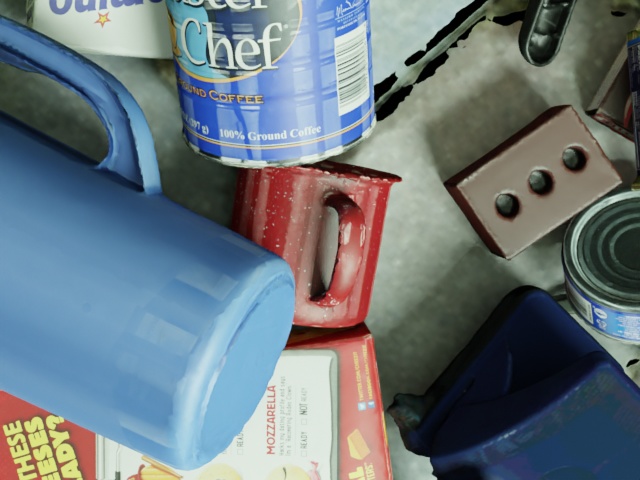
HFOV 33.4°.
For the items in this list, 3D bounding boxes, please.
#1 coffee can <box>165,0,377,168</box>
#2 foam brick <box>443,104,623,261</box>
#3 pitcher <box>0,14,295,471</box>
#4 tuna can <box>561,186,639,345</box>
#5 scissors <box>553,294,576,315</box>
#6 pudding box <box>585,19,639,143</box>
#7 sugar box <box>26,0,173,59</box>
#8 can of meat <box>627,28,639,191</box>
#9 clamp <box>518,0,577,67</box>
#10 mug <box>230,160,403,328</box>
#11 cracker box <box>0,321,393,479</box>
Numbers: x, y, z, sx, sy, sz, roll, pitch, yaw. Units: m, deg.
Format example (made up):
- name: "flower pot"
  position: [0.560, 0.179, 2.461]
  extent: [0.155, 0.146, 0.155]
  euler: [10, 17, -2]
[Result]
- name: "coffee can"
  position: [-0.026, -0.120, 0.523]
  extent: [0.103, 0.103, 0.140]
  euler: [-5, 120, -1]
- name: "foam brick"
  position: [0.117, -0.032, 0.591]
  extent: [0.078, 0.051, 0.053]
  euler: [-36, 93, 0]
- name: "pitcher"
  position: [-0.135, 0.002, 0.514]
  extent: [0.243, 0.149, 0.144]
  euler: [24, 52, 15]
- name: "tuna can"
  position: [0.175, 0.012, 0.579]
  extent: [0.086, 0.033, 0.086]
  euler: [-10, 52, 12]
- name: "scissors"
  position: [0.209, 0.008, 0.609]
  extent: [0.202, 0.016, 0.096]
  euler: [4, 66, 14]
- name: "pudding box"
  position: [0.216, -0.097, 0.596]
  extent: [0.090, 0.039, 0.113]
  euler: [29, 93, -3]
- name: "sugar box"
  position: [-0.103, -0.186, 0.560]
  extent: [0.093, 0.048, 0.176]
  euler: [0, 99, -20]
- name: "can of meat"
  position: [0.212, -0.072, 0.551]
  extent: [0.102, 0.057, 0.084]
  euler: [-5, 93, 0]
- name: "clamp"
  position: [0.155, -0.183, 0.557]
  extent: [0.039, 0.120, 0.171]
  euler: [9, 81, -41]
- name: "mug"
  position: [-0.004, 0.001, 0.562]
  extent: [0.093, 0.117, 0.081]
  euler: [6, 98, -23]
- name: "cracker box"
  position: [-0.067, 0.141, 0.587]
  extent: [0.213, 0.072, 0.164]
  euler: [-8, 92, 0]
